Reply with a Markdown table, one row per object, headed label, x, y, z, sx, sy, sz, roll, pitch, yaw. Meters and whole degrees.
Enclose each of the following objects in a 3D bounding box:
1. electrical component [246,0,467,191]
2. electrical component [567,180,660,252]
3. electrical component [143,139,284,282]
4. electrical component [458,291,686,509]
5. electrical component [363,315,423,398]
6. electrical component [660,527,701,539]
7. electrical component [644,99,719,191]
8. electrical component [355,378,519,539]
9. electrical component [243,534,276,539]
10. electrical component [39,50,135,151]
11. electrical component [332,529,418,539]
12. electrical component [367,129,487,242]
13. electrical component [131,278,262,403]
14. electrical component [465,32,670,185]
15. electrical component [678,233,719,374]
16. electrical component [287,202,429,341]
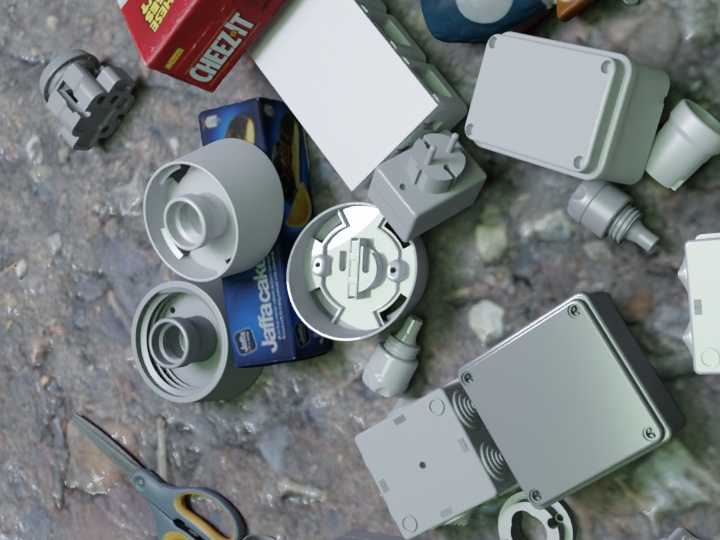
| label | x | y | z | sx | sy | sz | roll | pitch | yaw |
| --- | --- | --- | --- | --- | --- | --- | --- | --- | --- |
| electrical component | -0.004 | -0.142 | 0.784 | 0.089 | 0.062 | 0.150 | -44 | 72 | 24 |
| electrical component | 0.169 | -0.034 | 0.708 | 0.061 | 0.035 | 0.035 | 39 | 110 | 19 |
| electrical component | -0.109 | -0.042 | 0.792 | 0.099 | 0.064 | 0.099 | 12 | 112 | 31 |
| electrical component | 0.140 | 0.086 | 0.718 | 0.109 | 0.056 | 0.108 | -36 | 75 | 26 |
| electrical component | 0.028 | 0.062 | 0.793 | 0.035 | 0.035 | 0.061 | 33 | 106 | 24 |
| electrical component | 0.210 | 0.227 | 0.690 | 0.100 | 0.048 | 0.099 | 39 | 110 | 22 |
| electrical component | 0.205 | -0.078 | 0.683 | 0.040 | 0.040 | 0.046 | 49 | 119 | 18 |
| electrical component | 0.055 | 0.136 | 0.774 | 0.100 | 0.048 | 0.099 | -34 | 77 | 26 |
| electrical component | -0.105 | 0.249 | 0.865 | 0.079 | 0.043 | 0.077 | 24 | 106 | 2 |
| electrical component | -0.236 | -0.150 | 0.918 | 0.057 | 0.058 | 0.078 | 47 | 113 | 16 |
| electrical component | 0.003 | 0.227 | 0.792 | 0.066 | 0.077 | 0.047 | 1 | 93 | 29 |
| electrical component | 0.050 | -0.067 | 0.737 | 0.047 | 0.066 | 0.076 | 53 | 156 | 16 |
| electrical component | -0.136 | 0.056 | 0.871 | 0.108 | 0.060 | 0.108 | 2 | 94 | 30 |
| electrical component | 0.130 | -0.105 | 0.693 | 0.113 | 0.057 | 0.078 | 26 | 106 | 46 |
| electrical component | 0.248 | 0.019 | 0.657 | 0.100 | 0.048 | 0.099 | -4 | 91 | 30 |
| electrical component | 0.000 | 0.000 | 0.785 | 0.099 | 0.064 | 0.099 | 0 | 91 | 20 |
